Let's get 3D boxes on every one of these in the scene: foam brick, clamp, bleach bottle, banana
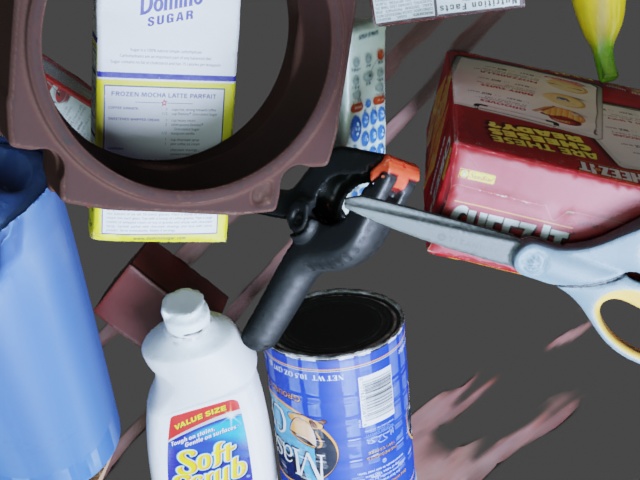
[{"bbox_3d":[-0.117,0.047,0.788,0.078,0.051,0.053,39,113,-11],"label":"foam brick"},{"bbox_3d":[-0.005,0.001,0.691,0.172,0.039,0.120,-24,69,46],"label":"clamp"},{"bbox_3d":[-0.088,0.138,0.780,0.102,0.068,0.251,-5,129,2],"label":"bleach bottle"},{"bbox_3d":[0.162,-0.184,0.623,0.037,0.069,0.197,-20,140,5],"label":"banana"}]

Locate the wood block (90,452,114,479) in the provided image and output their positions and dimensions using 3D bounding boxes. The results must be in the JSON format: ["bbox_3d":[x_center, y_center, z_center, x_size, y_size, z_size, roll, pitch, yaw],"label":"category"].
[{"bbox_3d":[-0.252,0.254,0.874,0.090,0.090,0.206,24,115,-3],"label":"wood block"}]

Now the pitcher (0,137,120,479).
[{"bbox_3d":[-0.220,0.055,0.743,0.145,0.149,0.243,6,127,20],"label":"pitcher"}]

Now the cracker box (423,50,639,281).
[{"bbox_3d":[0.147,-0.042,0.628,0.164,0.213,0.072,13,114,1],"label":"cracker box"}]

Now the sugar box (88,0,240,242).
[{"bbox_3d":[-0.105,-0.087,0.708,0.093,0.048,0.176,0,105,-17],"label":"sugar box"}]

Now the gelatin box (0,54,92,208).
[{"bbox_3d":[-0.179,-0.076,0.752,0.089,0.030,0.073,32,115,-8],"label":"gelatin box"}]

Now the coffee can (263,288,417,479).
[{"bbox_3d":[0.015,0.120,0.776,0.103,0.102,0.140,-3,113,8],"label":"coffee can"}]

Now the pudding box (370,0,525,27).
[{"bbox_3d":[0.068,-0.184,0.609,0.090,0.039,0.113,-5,115,9],"label":"pudding box"}]

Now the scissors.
[{"bbox_3d":[0.121,-0.003,0.521,0.201,0.016,0.096,31,113,-8],"label":"scissors"}]
